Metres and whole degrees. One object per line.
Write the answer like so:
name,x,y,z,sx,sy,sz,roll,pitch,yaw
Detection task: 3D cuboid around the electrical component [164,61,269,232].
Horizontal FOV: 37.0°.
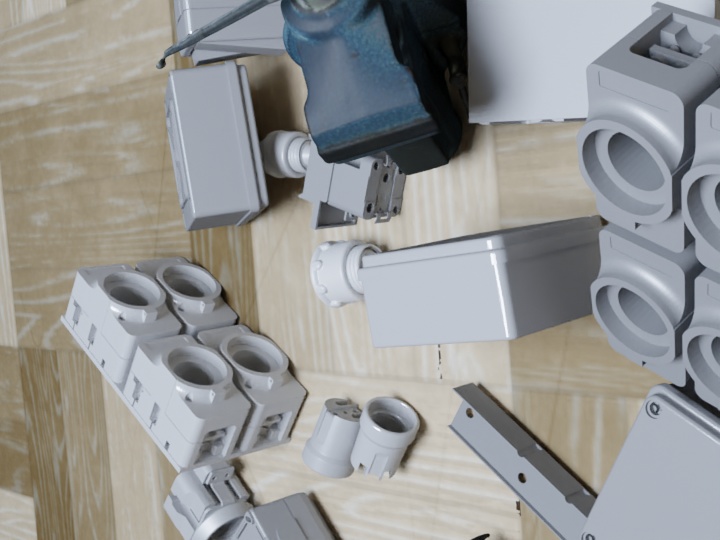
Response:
electrical component,-0.110,-0.088,0.801,0.109,0.056,0.108,164,97,-77

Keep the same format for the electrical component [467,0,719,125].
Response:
electrical component,0.135,-0.125,0.574,0.150,0.062,0.089,5,99,45

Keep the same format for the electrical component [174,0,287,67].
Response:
electrical component,-0.082,-0.182,0.770,0.062,0.096,0.061,-178,82,-75

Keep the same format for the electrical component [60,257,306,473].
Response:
electrical component,-0.140,0.064,0.850,0.186,0.105,0.060,43,124,33

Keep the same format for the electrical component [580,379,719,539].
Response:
electrical component,0.186,0.129,0.562,0.109,0.056,0.108,38,121,36

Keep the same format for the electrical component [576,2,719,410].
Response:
electrical component,0.164,-0.015,0.494,0.105,0.060,0.186,32,151,39

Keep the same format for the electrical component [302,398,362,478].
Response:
electrical component,-0.017,0.121,0.781,0.040,0.040,0.046,33,112,38

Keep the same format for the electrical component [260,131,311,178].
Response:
electrical component,-0.045,-0.084,0.783,0.061,0.035,0.035,7,101,42

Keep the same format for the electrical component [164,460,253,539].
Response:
electrical component,-0.121,0.198,0.885,0.057,0.058,0.078,48,126,33

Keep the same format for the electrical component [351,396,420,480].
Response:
electrical component,0.016,0.118,0.747,0.040,0.040,0.046,42,129,33

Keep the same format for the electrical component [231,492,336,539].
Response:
electrical component,-0.062,0.225,0.831,0.061,0.061,0.096,56,137,27

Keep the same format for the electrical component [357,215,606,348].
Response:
electrical component,0.074,0.008,0.622,0.109,0.109,0.056,-8,93,46

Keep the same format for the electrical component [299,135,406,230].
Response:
electrical component,-0.003,-0.064,0.738,0.064,0.042,0.081,26,114,39

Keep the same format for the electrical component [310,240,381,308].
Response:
electrical component,0.000,0.000,0.743,0.062,0.048,0.048,-9,89,39
